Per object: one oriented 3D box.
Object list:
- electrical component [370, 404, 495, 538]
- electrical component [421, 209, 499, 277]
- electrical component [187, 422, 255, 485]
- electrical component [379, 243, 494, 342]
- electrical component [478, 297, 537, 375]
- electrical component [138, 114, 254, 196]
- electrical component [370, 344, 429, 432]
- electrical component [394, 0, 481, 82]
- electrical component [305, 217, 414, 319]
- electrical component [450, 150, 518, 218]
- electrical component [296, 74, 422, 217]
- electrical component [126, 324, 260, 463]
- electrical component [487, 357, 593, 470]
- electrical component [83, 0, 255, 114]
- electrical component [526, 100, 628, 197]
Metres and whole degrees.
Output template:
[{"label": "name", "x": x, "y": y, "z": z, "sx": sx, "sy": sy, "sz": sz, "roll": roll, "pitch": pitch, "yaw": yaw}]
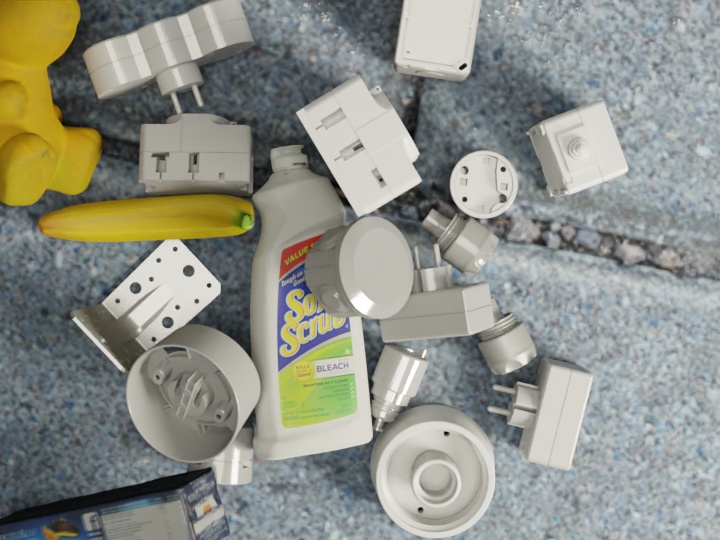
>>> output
[{"label": "electrical component", "x": 0.062, "y": 0.172, "z": 0.904, "sx": 0.108, "sy": 0.060, "sz": 0.108, "roll": 0, "pitch": 94, "yaw": 1}, {"label": "electrical component", "x": 0.081, "y": -0.027, "z": 0.902, "sx": 0.062, "sy": 0.043, "sz": 0.043, "roll": 35, "pitch": 93, "yaw": 0}, {"label": "electrical component", "x": -0.117, "y": 0.152, "z": 0.910, "sx": 0.055, "sy": 0.055, "sz": 0.047, "roll": 7, "pitch": 90, "yaw": 1}, {"label": "electrical component", "x": 0.059, "y": 0.016, "z": 0.886, "sx": 0.083, "sy": 0.047, "sz": 0.075, "roll": -7, "pitch": 92, "yaw": 32}, {"label": "electrical component", "x": 0.118, "y": 0.054, "z": 0.906, "sx": 0.043, "sy": 0.043, "sz": 0.062, "roll": -27, "pitch": 91, "yaw": 2}, {"label": "electrical component", "x": -0.134, "y": -0.095, "z": 0.892, "sx": 0.089, "sy": 0.050, "sz": 0.055, "roll": 0, "pitch": 79, "yaw": -1}, {"label": "electrical component", "x": 0.028, "y": 0.099, "z": 0.911, "sx": 0.040, "sy": 0.040, "sz": 0.078, "roll": 22, "pitch": 93, "yaw": 0}, {"label": "electrical component", "x": 0.065, "y": -0.207, "z": 0.883, "sx": 0.062, "sy": 0.061, "sz": 0.096, "roll": 9, "pitch": 93, "yaw": 1}, {"label": "electrical component", "x": 0.000, "y": 0.000, "z": 0.854, "sx": 0.080, "sy": 0.051, "sz": 0.080, "roll": 7, "pitch": 80, "yaw": -42}, {"label": "electrical component", "x": 0.101, "y": -0.071, "z": 0.897, "sx": 0.055, "sy": 0.047, "sz": 0.055, "roll": 0, "pitch": 93, "yaw": 1}, {"label": "electrical component", "x": 0.005, "y": -0.096, "z": 0.846, "sx": 0.062, "sy": 0.150, "sz": 0.089, "roll": -31, "pitch": 92, "yaw": 3}, {"label": "electrical component", "x": -0.131, "y": 0.095, "z": 0.852, "sx": 0.099, "sy": 0.064, "sz": 0.099, "roll": 14, "pitch": 126, "yaw": 21}, {"label": "electrical component", "x": 0.146, "y": 0.116, "z": 0.907, "sx": 0.076, "sy": 0.047, "sz": 0.083, "roll": 13, "pitch": 93, "yaw": 0}, {"label": "electrical component", "x": -0.153, "y": -0.167, "z": 0.894, "sx": 0.138, "sy": 0.052, "sz": 0.073, "roll": -20, "pitch": 93, "yaw": 2}, {"label": "electrical component", "x": 0.179, "y": -0.098, "z": 0.870, "sx": 0.061, "sy": 0.096, "sz": 0.061, "roll": -21, "pitch": 92, "yaw": 2}]
